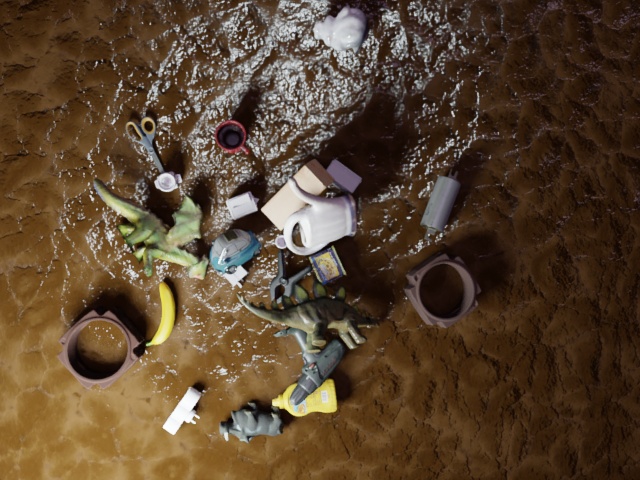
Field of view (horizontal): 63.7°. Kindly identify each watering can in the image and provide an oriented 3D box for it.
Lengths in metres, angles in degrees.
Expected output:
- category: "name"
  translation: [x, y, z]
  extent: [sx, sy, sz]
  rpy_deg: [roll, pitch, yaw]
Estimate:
- category: "watering can"
  translation: [0.004, -0.073, 1.458]
  extent: [0.225, 0.339, 0.106]
  rpy_deg: [-18, 56, -15]

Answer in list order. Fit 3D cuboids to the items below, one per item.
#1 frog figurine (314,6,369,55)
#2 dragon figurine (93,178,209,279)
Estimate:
- category: "frog figurine"
  translation: [0.067, -0.663, 1.612]
  extent: [0.159, 0.124, 0.136]
  rpy_deg: [11, 106, -16]
- category: "dragon figurine"
  translation: [-0.469, -0.047, 1.531]
  extent: [0.244, 0.122, 0.408]
  rpy_deg: [-29, 97, -15]
